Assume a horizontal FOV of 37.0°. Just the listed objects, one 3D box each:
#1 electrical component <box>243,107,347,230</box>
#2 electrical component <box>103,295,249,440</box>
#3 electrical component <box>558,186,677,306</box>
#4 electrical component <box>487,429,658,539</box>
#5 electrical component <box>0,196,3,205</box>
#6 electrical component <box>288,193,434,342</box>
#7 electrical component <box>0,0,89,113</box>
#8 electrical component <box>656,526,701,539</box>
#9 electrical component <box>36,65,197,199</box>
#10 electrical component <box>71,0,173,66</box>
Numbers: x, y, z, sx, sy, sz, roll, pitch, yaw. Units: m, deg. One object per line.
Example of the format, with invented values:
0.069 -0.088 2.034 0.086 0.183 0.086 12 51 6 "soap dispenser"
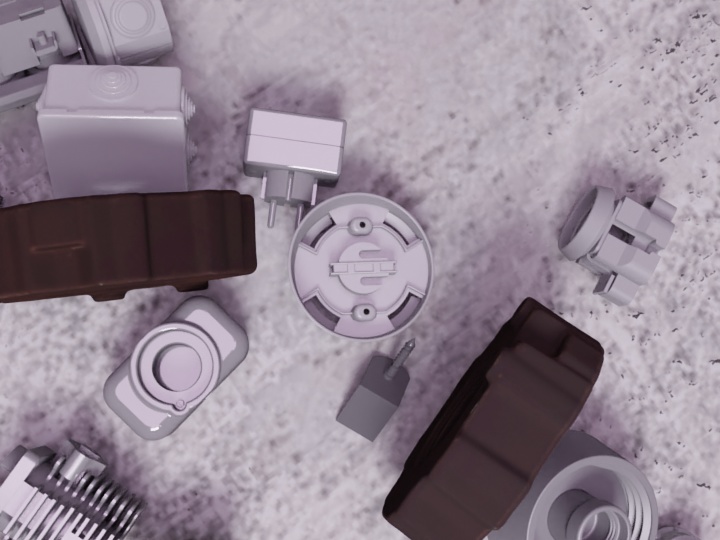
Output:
-0.047 -0.065 0.734 0.066 0.047 0.076 7 83 -4 "electrical component"
-0.119 0.064 0.706 0.054 0.059 0.095 44 81 1 "electrical component"
0.175 -0.023 0.746 0.057 0.058 0.078 29 82 -5 "electrical component"
0.144 0.164 0.703 0.108 0.060 0.108 -3 98 -21 "electrical component"
-0.275 -0.037 0.701 0.096 0.061 0.061 29 82 -2 "electrical component"
0.000 0.000 0.723 0.099 0.064 0.099 1 83 -5 "electrical component"
-0.247 -0.141 0.709 0.121 0.063 0.078 -20 45 -7 "electrical component"
0.219 0.199 0.722 0.048 0.062 0.048 1 83 -5 "electrical component"
-0.157 -0.088 0.702 0.100 0.099 0.048 0 56 -7 "electrical component"
-0.162 -0.173 0.720 0.051 0.080 0.080 -21 86 -12 "electrical component"
